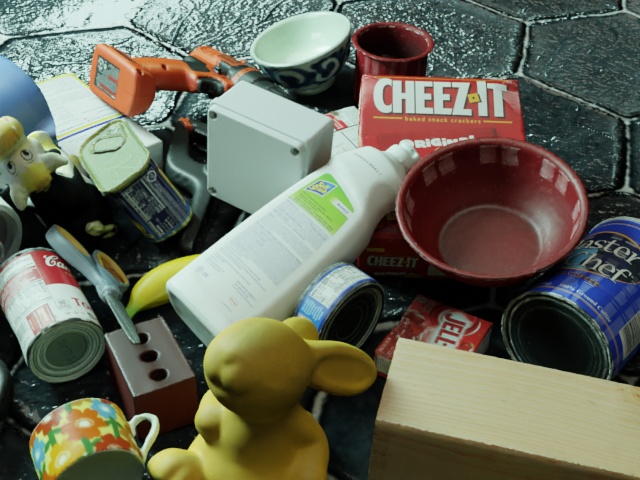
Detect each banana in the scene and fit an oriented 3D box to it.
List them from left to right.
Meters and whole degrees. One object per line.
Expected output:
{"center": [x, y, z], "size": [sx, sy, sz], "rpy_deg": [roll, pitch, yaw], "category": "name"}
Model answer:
{"center": [-0.083, 0.043, 0.959], "size": [0.197, 0.037, 0.069], "rpy_deg": [-5, 65, -6], "category": "banana"}

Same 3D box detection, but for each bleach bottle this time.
{"center": [-0.006, 0.001, 0.921], "size": [0.250, 0.068, 0.103], "rpy_deg": [-38, 65, -18], "category": "bleach bottle"}

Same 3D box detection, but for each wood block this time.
{"center": [0.146, 0.152, 0.788], "size": [0.206, 0.090, 0.090], "rpy_deg": [11, 39, 9], "category": "wood block"}

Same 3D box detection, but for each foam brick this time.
{"center": [-0.135, 0.110, 0.853], "size": [0.052, 0.051, 0.078], "rpy_deg": [-16, 42, -22], "category": "foam brick"}

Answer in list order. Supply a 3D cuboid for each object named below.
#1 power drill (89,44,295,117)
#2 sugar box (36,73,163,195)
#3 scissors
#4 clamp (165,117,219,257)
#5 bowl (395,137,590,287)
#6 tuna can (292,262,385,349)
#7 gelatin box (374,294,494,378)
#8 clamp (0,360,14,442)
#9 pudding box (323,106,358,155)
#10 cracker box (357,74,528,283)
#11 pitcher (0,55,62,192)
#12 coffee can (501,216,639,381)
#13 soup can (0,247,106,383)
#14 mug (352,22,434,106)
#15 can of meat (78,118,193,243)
{"center": [-0.140, -0.167, 1.162], "size": [0.187, 0.057, 0.185], "rpy_deg": [-4, 26, -41], "category": "power drill"}
{"center": [-0.254, -0.113, 1.134], "size": [0.093, 0.048, 0.176], "rpy_deg": [-26, 50, -33], "category": "sugar box"}
{"center": [-0.190, 0.031, 0.888], "size": [0.096, 0.016, 0.202], "rpy_deg": [39, 1, -15], "category": "scissors"}
{"center": [-0.106, -0.057, 1.078], "size": [0.164, 0.036, 0.210], "rpy_deg": [-23, 47, -27], "category": "clamp"}
{"center": [0.146, -0.014, 0.914], "size": [0.162, 0.055, 0.162], "rpy_deg": [-3, 50, 4], "category": "bowl"}
{"center": [0.015, 0.064, 0.894], "size": [0.034, 0.086, 0.086], "rpy_deg": [34, 47, 31], "category": "tuna can"}
{"center": [0.097, 0.091, 0.909], "size": [0.073, 0.030, 0.089], "rpy_deg": [22, 42, 22], "category": "gelatin box"}
{"center": [-0.306, 0.110, 0.855], "size": [0.120, 0.039, 0.172], "rpy_deg": [-25, 44, -12], "category": "clamp"}
{"center": [0.014, -0.094, 1.132], "size": [0.113, 0.039, 0.090], "rpy_deg": [-21, 47, -24], "category": "pudding box"}
{"center": [0.118, -0.065, 1.039], "size": [0.164, 0.072, 0.213], "rpy_deg": [2, 53, 0], "category": "cracker box"}
{"center": [-0.381, -0.070, 1.012], "size": [0.145, 0.149, 0.242], "rpy_deg": [52, 52, -5], "category": "pitcher"}
{"center": [0.235, 0.056, 0.904], "size": [0.103, 0.103, 0.140], "rpy_deg": [30, 46, 30], "category": "coffee can"}
{"center": [-0.227, 0.062, 0.894], "size": [0.068, 0.068, 0.102], "rpy_deg": [-17, 42, -23], "category": "soup can"}
{"center": [0.075, -0.200, 1.234], "size": [0.093, 0.081, 0.117], "rpy_deg": [-18, 43, -24], "category": "mug"}
{"center": [-0.174, -0.055, 1.011], "size": [0.057, 0.084, 0.102], "rpy_deg": [-39, 41, -3], "category": "can of meat"}
